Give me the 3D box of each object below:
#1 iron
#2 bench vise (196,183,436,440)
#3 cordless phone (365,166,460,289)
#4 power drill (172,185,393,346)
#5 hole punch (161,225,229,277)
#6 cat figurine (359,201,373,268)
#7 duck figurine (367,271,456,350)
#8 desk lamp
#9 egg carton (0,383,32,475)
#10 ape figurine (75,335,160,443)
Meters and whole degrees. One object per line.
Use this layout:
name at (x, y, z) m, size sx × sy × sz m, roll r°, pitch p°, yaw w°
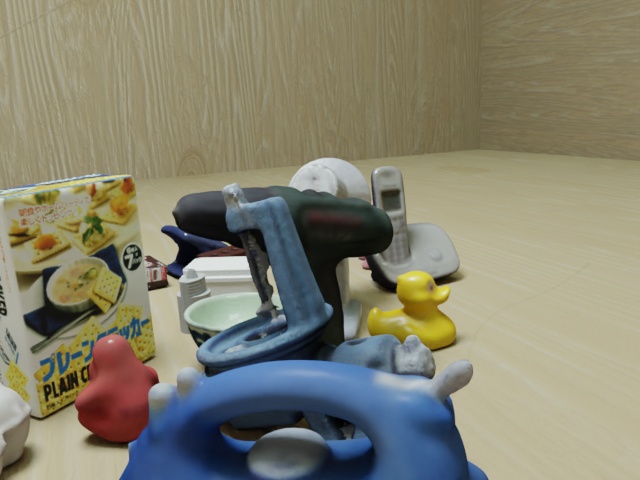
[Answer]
iron at (-0.026, 0.133, 0.348) m, size 0.257 × 0.141 × 0.119 m, roll 0°, pitch 14°, yaw 12°
bench vise at (-0.011, 0.061, 0.478) m, size 0.207 × 0.220 × 0.121 m, roll -1°, pitch 13°, yaw 9°
cordless phone at (0.141, -0.025, 0.891) m, size 0.148 × 0.185 × 0.093 m, roll -10°, pitch 15°, yaw -27°
power drill at (-0.026, 0.045, 0.576) m, size 0.230 × 0.208 × 0.075 m, roll -11°, pitch 16°, yaw -32°
hole punch at (-0.219, 0.013, 1.012) m, size 0.101 × 0.091 × 0.108 m, roll -13°, pitch 17°, yaw -37°
cat figurine at (0.098, -0.019, 1.026) m, size 0.067 × 0.118 × 0.127 m, roll -4°, pitch 13°, yaw -6°
duck figurine at (0.107, 0.079, 0.673) m, size 0.104 × 0.086 × 0.077 m, roll -3°, pitch 13°, yaw 0°
desk lamp at (0.007, 0.003, 0.740) m, size 0.118 × 0.214 × 0.203 m, roll -1°, pitch 13°, yaw 7°
egg carton at (-0.313, 0.161, 0.445) m, size 0.150 × 0.069 × 0.107 m, roll -4°, pitch 13°, yaw -5°
ape figurine at (-0.179, 0.127, 0.512) m, size 0.078 × 0.092 × 0.075 m, roll -11°, pitch 16°, yaw -32°
